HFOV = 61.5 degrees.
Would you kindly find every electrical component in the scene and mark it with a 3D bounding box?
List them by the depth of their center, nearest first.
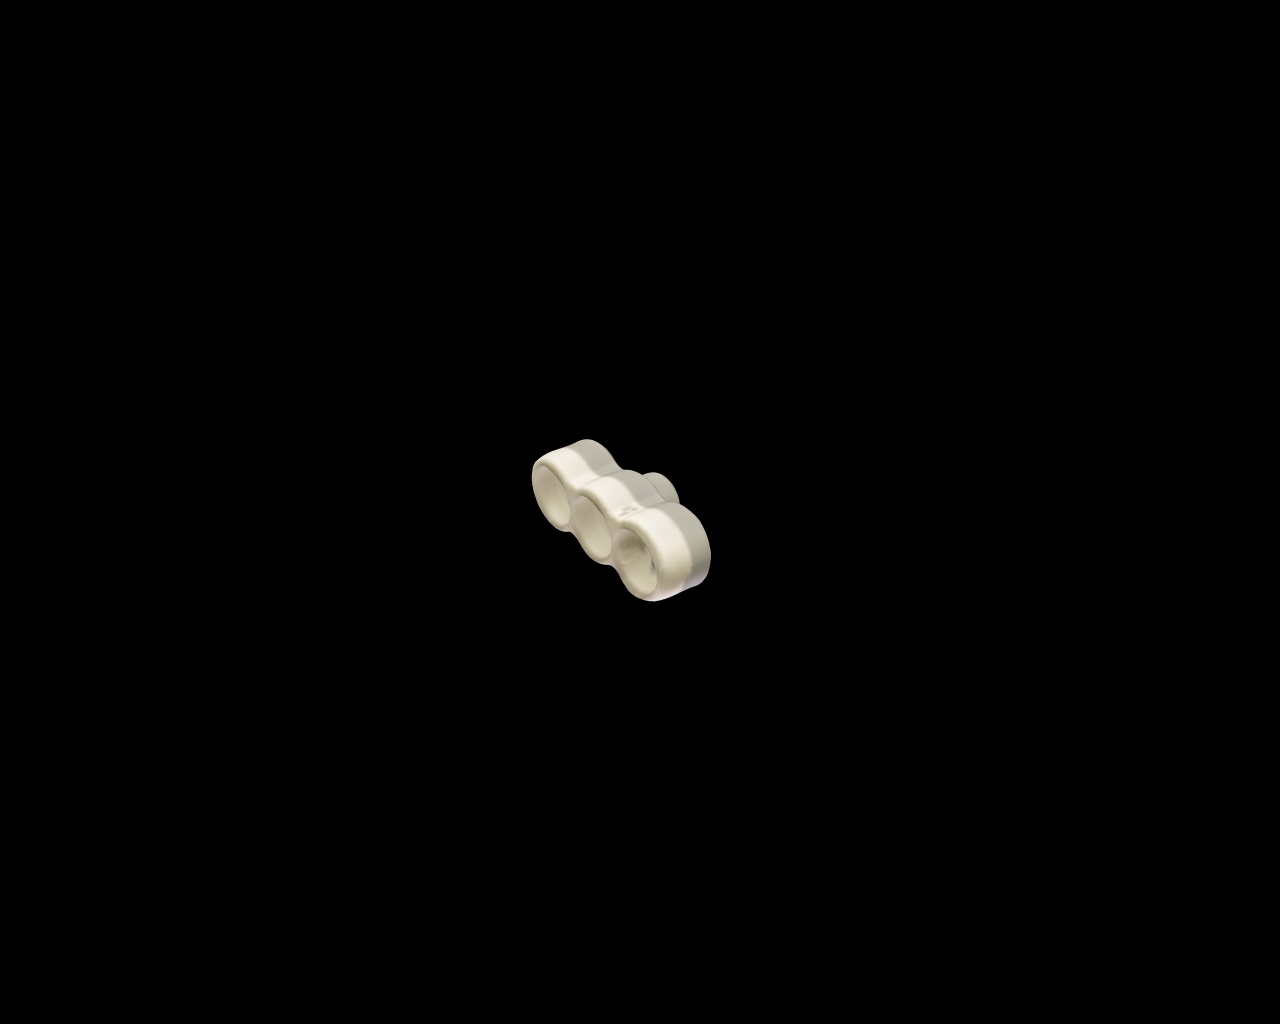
[{"bbox_3d":[0.001,-0.003,0.650,0.074,0.052,0.138,-22,40,-30],"label":"electrical component"}]
